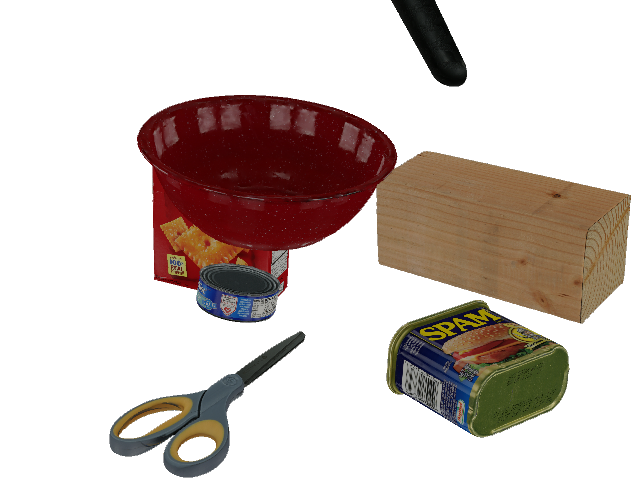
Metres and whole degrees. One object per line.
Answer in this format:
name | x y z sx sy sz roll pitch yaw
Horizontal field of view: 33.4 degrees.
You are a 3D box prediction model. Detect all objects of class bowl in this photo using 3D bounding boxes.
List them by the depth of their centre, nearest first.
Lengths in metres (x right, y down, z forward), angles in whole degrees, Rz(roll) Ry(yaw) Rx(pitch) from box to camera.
bowl | -0.034 -0.038 0.674 0.162 0.055 0.162 4 28 -2

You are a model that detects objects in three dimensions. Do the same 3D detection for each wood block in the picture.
wood block | 0.160 -0.009 0.961 0.206 0.090 0.090 16 32 34

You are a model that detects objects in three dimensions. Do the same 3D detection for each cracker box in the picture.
cracker box | -0.123 -0.037 1.319 0.164 0.214 0.072 13 29 17

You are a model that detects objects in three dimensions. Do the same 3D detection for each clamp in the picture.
clamp | 0.046 -0.210 0.743 0.210 0.164 0.036 25 -25 -12

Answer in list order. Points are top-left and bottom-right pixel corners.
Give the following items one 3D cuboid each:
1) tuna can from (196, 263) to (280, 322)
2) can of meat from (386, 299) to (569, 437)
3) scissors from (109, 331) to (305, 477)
tuna can | -0.087 0.055 1.119 0.086 0.034 0.086 10 18 -3
can of meat | 0.112 0.090 0.752 0.101 0.057 0.084 -14 27 -36
scissors | -0.064 0.125 0.818 0.201 0.016 0.096 -20 35 -34
